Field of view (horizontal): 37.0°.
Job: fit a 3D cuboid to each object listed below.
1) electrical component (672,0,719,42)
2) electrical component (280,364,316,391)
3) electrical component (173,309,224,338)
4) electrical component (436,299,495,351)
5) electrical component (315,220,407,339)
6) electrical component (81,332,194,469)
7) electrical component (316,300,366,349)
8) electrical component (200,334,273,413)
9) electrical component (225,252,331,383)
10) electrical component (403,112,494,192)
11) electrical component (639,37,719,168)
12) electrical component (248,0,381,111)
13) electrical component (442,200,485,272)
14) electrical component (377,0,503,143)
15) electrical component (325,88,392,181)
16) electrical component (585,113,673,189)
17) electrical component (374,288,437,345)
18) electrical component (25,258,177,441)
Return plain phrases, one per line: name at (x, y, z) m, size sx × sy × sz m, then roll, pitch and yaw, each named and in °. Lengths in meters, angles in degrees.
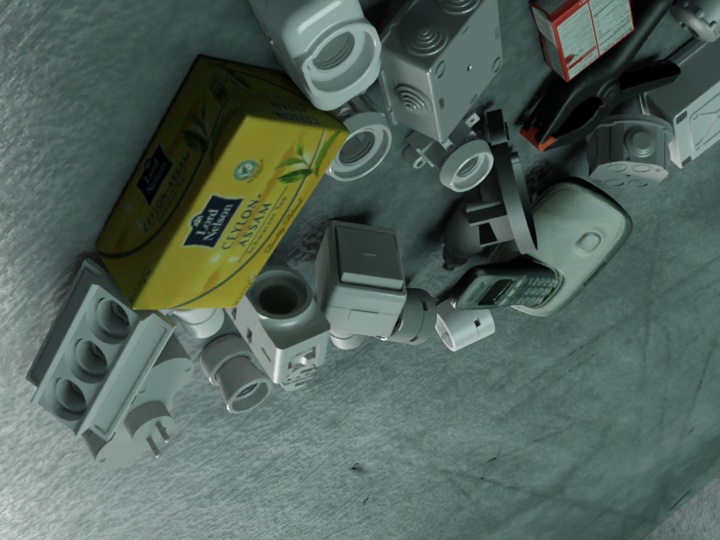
electrical component at (0.310, -0.235, 0.945) m, size 0.062 × 0.048 × 0.048 m, roll -50°, pitch 149°, yaw 8°
electrical component at (-0.066, 0.081, 0.977) m, size 0.040 × 0.046 × 0.040 m, roll -27°, pitch 149°, yaw -18°
electrical component at (-0.129, 0.026, 0.840) m, size 0.044 × 0.044 × 0.065 m, roll -32°, pitch 155°, yaw -10°
electrical component at (0.106, 0.052, 1.115) m, size 0.047 × 0.055 × 0.055 m, roll -28°, pitch 149°, yaw -10°
electrical component at (0.000, 0.000, 0.895) m, size 0.062 × 0.096 × 0.061 m, roll 8°, pitch 134°, yaw -14°
electrical component at (-0.177, 0.118, 0.881) m, size 0.052 × 0.073 × 0.138 m, roll -2°, pitch 135°, yaw -46°
electrical component at (-0.015, 0.047, 0.992) m, size 0.044 × 0.044 × 0.065 m, roll -33°, pitch 155°, yaw -8°
electrical component at (-0.108, 0.090, 0.934) m, size 0.045 × 0.055 × 0.045 m, roll -27°, pitch 149°, yaw -18°
electrical component at (-0.067, 0.035, 0.867) m, size 0.050 × 0.089 × 0.055 m, roll -22°, pitch 147°, yaw -25°
electrical component at (0.076, -0.097, 0.872) m, size 0.066 × 0.055 × 0.048 m, roll -42°, pitch 150°, yaw 8°
electrical component at (0.333, -0.170, 1.047) m, size 0.109 × 0.056 × 0.108 m, roll -38°, pitch 151°, yaw 1°
electrical component at (-0.026, -0.150, 0.685) m, size 0.054 × 0.059 × 0.095 m, roll -35°, pitch 150°, yaw -4°
electrical component at (0.098, -0.030, 1.005) m, size 0.040 × 0.040 × 0.078 m, roll -11°, pitch 141°, yaw -38°
electrical component at (0.058, -0.150, 0.757) m, size 0.099 × 0.048 × 0.099 m, roll -53°, pitch 155°, yaw -18°
electrical component at (-0.014, -0.101, 0.768) m, size 0.058 × 0.057 × 0.078 m, roll 0°, pitch 134°, yaw -47°
electrical component at (0.253, -0.112, 1.014) m, size 0.080 × 0.051 × 0.080 m, roll 5°, pitch 164°, yaw 1°
electrical component at (0.038, 0.043, 1.030) m, size 0.047 × 0.055 × 0.055 m, roll 8°, pitch 128°, yaw -47°
electrical component at (-0.185, 0.055, 0.788) m, size 0.121 × 0.079 × 0.063 m, roll -56°, pitch 175°, yaw 29°
